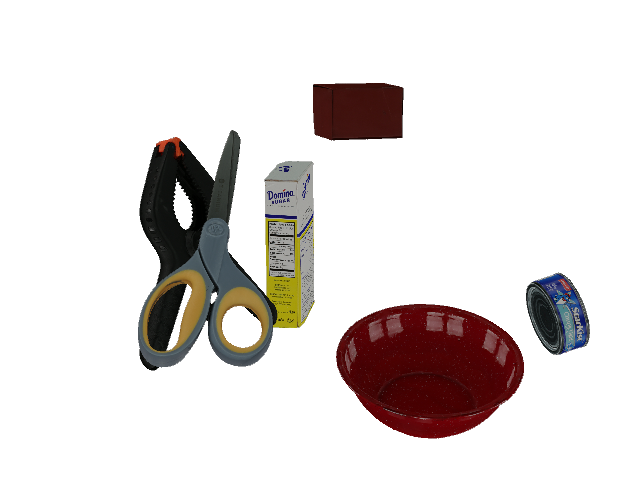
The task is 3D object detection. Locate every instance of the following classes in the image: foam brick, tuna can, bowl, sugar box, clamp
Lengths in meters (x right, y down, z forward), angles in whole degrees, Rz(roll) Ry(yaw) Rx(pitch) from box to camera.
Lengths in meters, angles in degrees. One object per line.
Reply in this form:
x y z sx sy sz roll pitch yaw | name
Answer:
0.037 -0.128 1.054 0.078 0.051 0.053 -4 14 -20 | foam brick
0.258 0.081 1.166 0.033 0.086 0.086 -17 3 -10 | tuna can
0.094 0.122 0.933 0.162 0.055 0.162 0 32 0 | bowl
-0.035 0.004 1.227 0.048 0.176 0.093 1 17 10 | sugar box
-0.115 0.007 1.018 0.036 0.210 0.164 -8 0 44 | clamp

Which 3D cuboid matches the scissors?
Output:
-0.057 0.008 0.734 0.096 0.201 0.016 20 -35 8 | scissors
